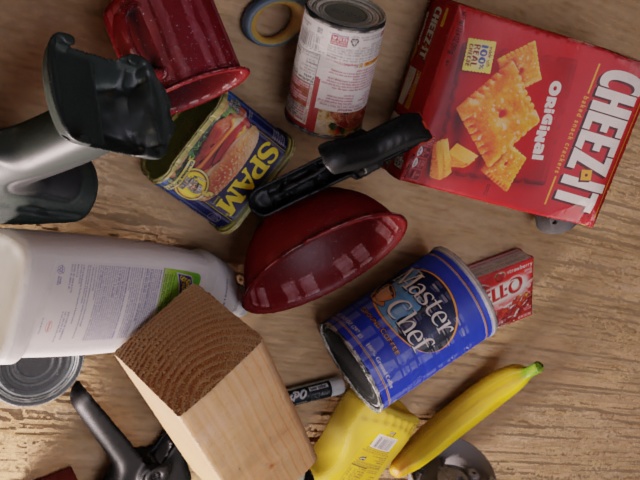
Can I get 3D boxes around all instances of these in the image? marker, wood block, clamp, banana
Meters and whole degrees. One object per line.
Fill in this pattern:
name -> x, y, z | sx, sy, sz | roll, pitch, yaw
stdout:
marker -> -0.032, 0.155, 1.048 | 0.120, 0.020, 0.020 | -10, 118, -27
wood block -> -0.081, 0.144, 0.903 | 0.090, 0.091, 0.206 | -42, 144, -18
clamp -> 0.022, -0.065, 0.871 | 0.171, 0.120, 0.039 | -22, 91, -47
banana -> 0.152, 0.189, 1.153 | 0.197, 0.037, 0.069 | -37, 165, -4
clamp -> -0.150, 0.203, 0.990 | 0.164, 0.036, 0.210 | -11, 120, -30

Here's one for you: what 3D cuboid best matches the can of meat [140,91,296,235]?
can of meat -> -0.085, -0.070, 0.878 | 0.083, 0.057, 0.102 | 36, 93, -36

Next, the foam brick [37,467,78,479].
foam brick -> -0.233, 0.256, 0.956 | 0.051, 0.053, 0.078 | -18, 122, -23

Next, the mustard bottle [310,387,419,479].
mustard bottle -> 0.017, 0.243, 1.098 | 0.096, 0.058, 0.192 | 27, 98, -47

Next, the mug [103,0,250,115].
mug -> -0.114, -0.143, 0.780 | 0.117, 0.093, 0.081 | -18, 86, -64

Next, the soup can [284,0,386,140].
soup can -> 0.012, -0.143, 0.877 | 0.068, 0.069, 0.102 | -9, 130, -28

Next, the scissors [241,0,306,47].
scissors -> 0.014, -0.201, 0.895 | 0.201, 0.016, 0.096 | 4, 114, -32

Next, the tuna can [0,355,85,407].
tuna can -> -0.240, 0.094, 0.882 | 0.086, 0.034, 0.086 | -13, 120, -25

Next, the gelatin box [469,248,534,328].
gelatin box -> 0.181, 0.057, 1.119 | 0.089, 0.030, 0.073 | -18, 122, -23

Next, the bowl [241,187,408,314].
bowl -> -0.006, 0.001, 0.934 | 0.162, 0.055, 0.162 | -25, 161, -9

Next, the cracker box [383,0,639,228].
cracker box -> 0.179, -0.114, 0.977 | 0.213, 0.072, 0.164 | 13, 107, -20

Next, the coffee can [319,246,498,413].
coffee can -> 0.085, 0.085, 1.029 | 0.140, 0.103, 0.103 | -32, 126, -13

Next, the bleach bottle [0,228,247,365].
bleach bottle -> -0.155, 0.051, 0.871 | 0.250, 0.068, 0.102 | 8, 102, -49
